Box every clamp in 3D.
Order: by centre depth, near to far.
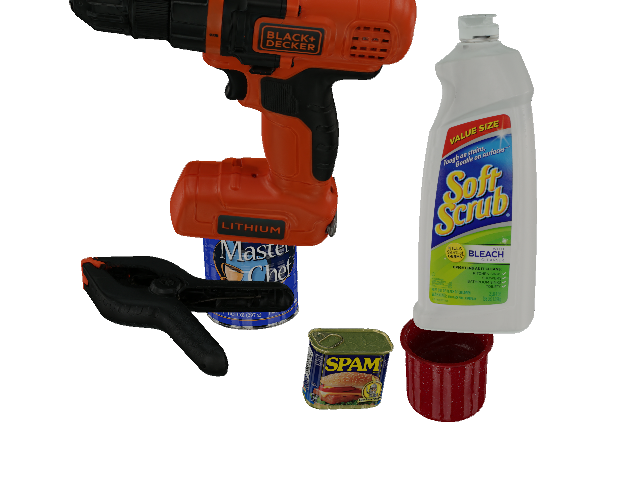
[{"bbox_3d":[-0.109,0.045,0.847,0.172,0.039,0.120,24,29,26],"label":"clamp"}]

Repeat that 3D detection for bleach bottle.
[{"bbox_3d":[0.122,-0.053,0.858,0.103,0.251,0.068,1,15,20],"label":"bleach bottle"}]

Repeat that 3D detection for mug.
[{"bbox_3d":[0.135,0.124,1.095,0.093,0.081,0.117,19,39,31],"label":"mug"}]

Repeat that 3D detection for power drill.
[{"bbox_3d":[-0.049,-0.079,0.617,0.184,0.057,0.188,6,-41,-3],"label":"power drill"}]

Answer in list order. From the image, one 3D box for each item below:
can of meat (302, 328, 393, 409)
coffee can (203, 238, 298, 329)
[{"bbox_3d":[0.031,0.157,1.304,0.102,0.084,0.057,2,24,-15],"label":"can of meat"},{"bbox_3d":[-0.075,0.011,1.149,0.103,0.140,0.103,-1,22,0],"label":"coffee can"}]
